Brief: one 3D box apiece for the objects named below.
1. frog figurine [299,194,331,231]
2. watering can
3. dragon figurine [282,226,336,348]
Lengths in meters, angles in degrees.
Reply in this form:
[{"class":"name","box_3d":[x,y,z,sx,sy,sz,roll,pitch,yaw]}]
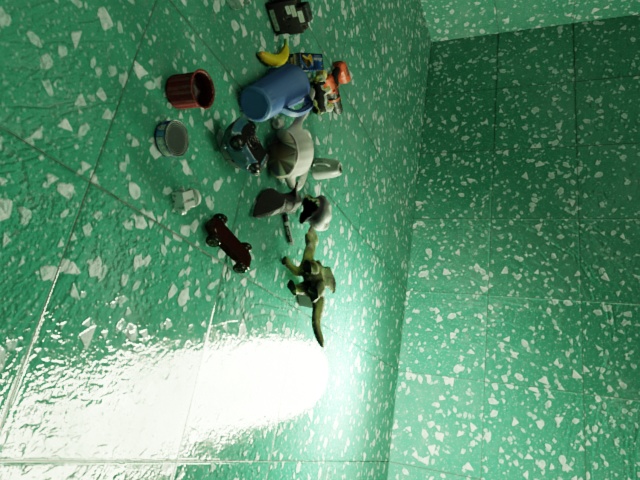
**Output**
[{"class":"frog figurine","box_3d":[0.006,-0.096,1.904,0.158,0.121,0.140,26,47,-52]},{"class":"watering can","box_3d":[-0.082,-0.329,1.697,0.226,0.104,0.344,-24,121,-65]},{"class":"dragon figurine","box_3d":[-0.001,0.150,1.778,0.243,0.121,0.413,0,72,-58]}]
